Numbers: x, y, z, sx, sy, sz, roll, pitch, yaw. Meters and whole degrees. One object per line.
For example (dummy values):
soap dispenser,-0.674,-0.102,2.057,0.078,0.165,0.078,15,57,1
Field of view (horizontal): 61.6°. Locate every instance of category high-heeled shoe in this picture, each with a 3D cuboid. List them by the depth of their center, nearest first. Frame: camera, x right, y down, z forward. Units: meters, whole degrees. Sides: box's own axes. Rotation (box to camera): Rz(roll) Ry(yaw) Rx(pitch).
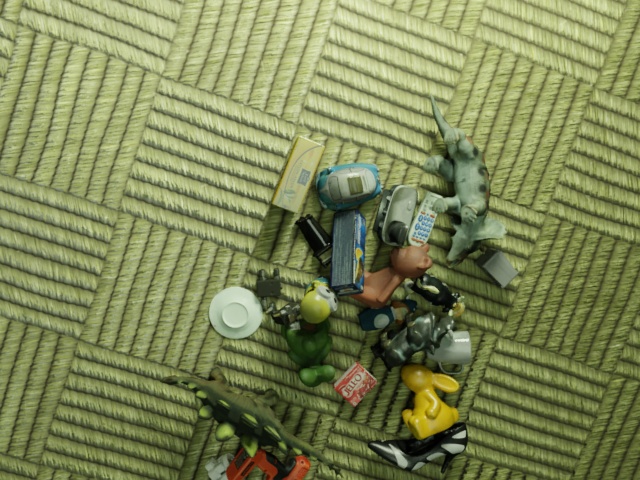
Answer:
high-heeled shoe,0.255,0.504,1.365,0.249,0.086,0.145,20,91,-11

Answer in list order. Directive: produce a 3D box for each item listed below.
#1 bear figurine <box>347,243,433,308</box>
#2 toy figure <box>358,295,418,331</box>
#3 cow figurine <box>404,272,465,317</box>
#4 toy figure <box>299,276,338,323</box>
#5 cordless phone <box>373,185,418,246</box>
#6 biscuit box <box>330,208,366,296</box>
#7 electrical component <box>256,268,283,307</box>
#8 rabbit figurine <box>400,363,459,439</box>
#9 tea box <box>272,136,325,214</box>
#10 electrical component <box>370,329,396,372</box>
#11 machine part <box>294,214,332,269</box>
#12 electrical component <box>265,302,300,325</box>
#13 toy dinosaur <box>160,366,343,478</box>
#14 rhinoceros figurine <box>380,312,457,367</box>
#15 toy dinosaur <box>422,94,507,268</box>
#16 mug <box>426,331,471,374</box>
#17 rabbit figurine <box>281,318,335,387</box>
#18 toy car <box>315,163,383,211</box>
bear figurine,0.163,0.070,1.262,0.132,0.120,0.196,34,120,-13
toy figure,0.173,0.185,1.333,0.154,0.058,0.064,-16,136,-4
cow figurine,0.295,0.134,1.315,0.167,0.098,0.068,32,87,-7
toy figure,-0.002,0.138,1.251,0.082,0.180,0.089,29,96,-5
cordless phone,0.185,-0.056,1.241,0.089,0.184,0.146,16,95,-1
biscuit box,0.067,0.026,1.245,0.063,0.059,0.203,-11,58,25
electrical component,-0.124,0.117,1.318,0.063,0.021,0.094,-2,96,-5
rabbit figurine,0.267,0.385,1.335,0.162,0.122,0.173,-24,79,6
tea box,-0.053,-0.151,1.256,0.068,0.098,0.169,23,93,-7
electrical component,0.194,0.264,1.346,0.119,0.048,0.075,-43,98,1
machine part,-0.003,-0.004,1.307,0.084,0.039,0.138,-38,100,9
electrical component,-0.085,0.173,1.294,0.078,0.102,0.045,-34,106,-23
toy dinosaur,-0.159,0.425,1.264,0.471,0.198,0.105,24,97,-5
rhinoceros figurine,0.235,0.235,1.283,0.190,0.073,0.112,-32,99,3
toy dinosaur,0.347,-0.140,1.276,0.131,0.192,0.404,-8,83,40
mug,0.319,0.280,1.347,0.107,0.081,0.109,0,103,7
rabbit figurine,-0.014,0.285,1.295,0.121,0.159,0.170,-12,113,-13
toy car,0.072,-0.126,1.266,0.162,0.103,0.109,-10,98,-1
